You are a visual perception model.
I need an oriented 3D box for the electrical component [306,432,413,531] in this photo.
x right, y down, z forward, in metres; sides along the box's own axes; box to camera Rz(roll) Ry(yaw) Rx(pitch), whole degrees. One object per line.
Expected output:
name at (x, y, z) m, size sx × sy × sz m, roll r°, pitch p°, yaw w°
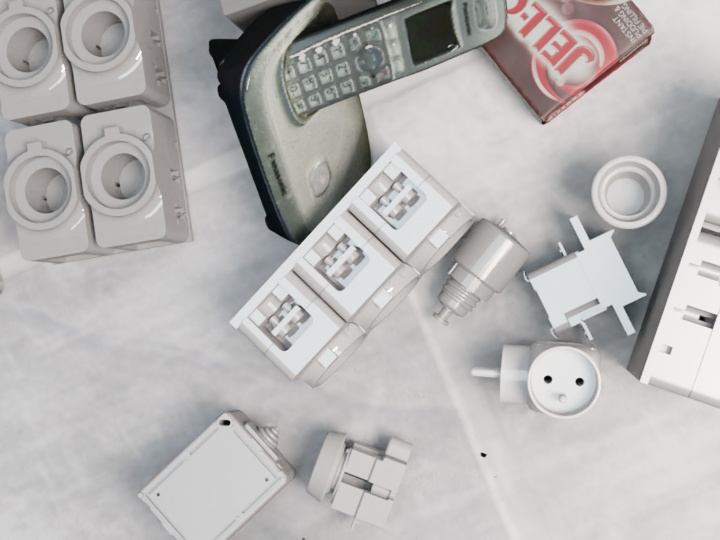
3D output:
electrical component at (-0.003, 0.136, 0.708) m, size 0.055 × 0.048 × 0.066 m, roll 20°, pitch 92°, yaw 2°

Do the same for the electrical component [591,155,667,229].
electrical component at (0.166, -0.046, 0.673) m, size 0.044 × 0.065 × 0.044 m, roll 0°, pitch 89°, yaw 11°

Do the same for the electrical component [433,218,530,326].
electrical component at (0.076, 0.003, 0.700) m, size 0.040 × 0.040 × 0.078 m, roll 39°, pitch 95°, yaw 9°

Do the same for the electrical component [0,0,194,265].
electrical component at (-0.187, -0.104, 0.739) m, size 0.105 × 0.060 × 0.186 m, roll -9°, pitch 87°, yaw 10°

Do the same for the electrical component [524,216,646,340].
electrical component at (0.143, 0.009, 0.688) m, size 0.064 × 0.042 × 0.081 m, roll -26°, pitch 84°, yaw 10°

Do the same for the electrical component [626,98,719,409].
electrical component at (0.222, -0.015, 0.642) m, size 0.060 × 0.105 × 0.186 m, roll 19°, pitch 92°, yaw 10°

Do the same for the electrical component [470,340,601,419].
electrical component at (0.109, 0.066, 0.674) m, size 0.079 × 0.077 × 0.043 m, roll 3°, pitch 89°, yaw 10°

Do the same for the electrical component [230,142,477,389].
electrical component at (0.000, 0.000, 0.688) m, size 0.062 × 0.089 × 0.150 m, roll 44°, pitch 96°, yaw 8°

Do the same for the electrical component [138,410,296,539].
electrical component at (-0.088, 0.138, 0.719) m, size 0.096 × 0.061 × 0.061 m, roll -43°, pitch 83°, yaw -1°

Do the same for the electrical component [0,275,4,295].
electrical component at (-0.300, -0.011, 0.730) m, size 0.057 × 0.113 × 0.078 m, roll -16°, pitch 86°, yaw 6°
